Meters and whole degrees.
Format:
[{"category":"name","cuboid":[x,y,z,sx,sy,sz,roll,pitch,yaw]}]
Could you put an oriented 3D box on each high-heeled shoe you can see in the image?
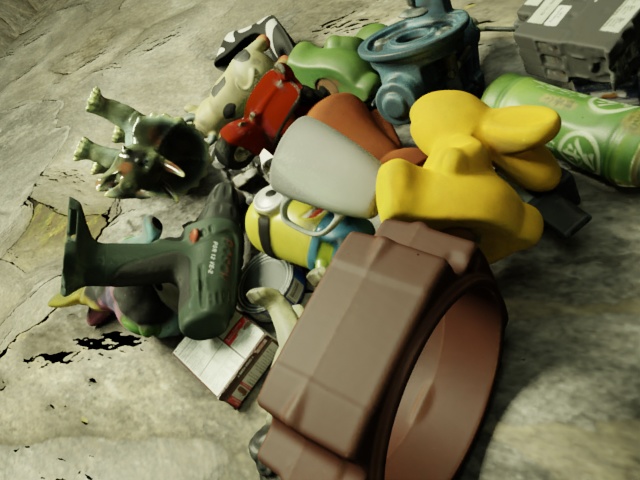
[{"category":"high-heeled shoe","cuboid":[-0.116,-0.319,0.944,0.145,0.086,0.249,-38,39,10]}]

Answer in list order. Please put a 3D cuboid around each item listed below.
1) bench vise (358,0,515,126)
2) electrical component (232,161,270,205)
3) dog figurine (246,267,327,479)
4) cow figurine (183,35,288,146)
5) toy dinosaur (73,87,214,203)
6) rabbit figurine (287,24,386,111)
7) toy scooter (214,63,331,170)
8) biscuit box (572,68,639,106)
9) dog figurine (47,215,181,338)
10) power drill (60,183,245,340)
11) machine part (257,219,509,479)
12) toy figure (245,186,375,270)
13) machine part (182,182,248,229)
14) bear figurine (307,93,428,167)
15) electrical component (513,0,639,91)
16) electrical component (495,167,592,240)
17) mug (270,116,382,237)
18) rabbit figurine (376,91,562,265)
[{"category":"bench vise","cuboid":[0.119,-0.247,0.589,0.223,0.240,0.129,-41,36,-26]},{"category":"electrical component","cuboid":[-0.076,-0.070,0.715,0.045,0.102,0.078,-43,66,11]},{"category":"dog figurine","cuboid":[0.019,0.133,0.500,0.172,0.121,0.190,-21,62,26]},{"category":"cow figurine","cuboid":[-0.142,-0.229,0.869,0.195,0.085,0.127,-30,17,48]},{"category":"toy dinosaur","cuboid":[-0.263,-0.130,0.852,0.405,0.192,0.131,-145,78,-82]},{"category":"rabbit figurine","cuboid":[0.060,-0.251,0.739,0.159,0.121,0.170,0,43,44]},{"category":"toy scooter","cuboid":[-0.041,-0.155,0.661,0.075,0.184,0.135,44,126,21]},{"category":"biscuit box","cuboid":[0.326,-0.224,0.561,0.063,0.059,0.202,10,65,41]},{"category":"dog figurine","cuboid":[-0.275,0.078,0.740,0.219,0.108,0.192,-30,48,20]},{"category":"power drill","cuboid":[-0.190,0.006,0.632,0.086,0.207,0.232,-53,37,40]},{"category":"machine part","cuboid":[0.061,0.104,0.400,0.087,0.201,0.201,17,69,38]},{"category":"toy figure","cuboid":[-0.003,0.000,0.593,0.180,0.082,0.089,27,105,19]},{"category":"machine part","cuboid":[-0.139,-0.023,0.745,0.039,0.084,0.139,-47,16,56]},{"category":"bear figurine","cuboid":[0.066,-0.079,0.620,0.120,0.131,0.196,-36,67,-24]},{"category":"electrical component","cuboid":[0.258,-0.211,0.516,0.115,0.058,0.134,-45,42,-3]},{"category":"electrical component","cuboid":[0.207,-0.036,0.512,0.075,0.047,0.119,-42,44,2]},{"category":"mug","cuboid":[0.011,-0.053,0.527,0.107,0.080,0.109,25,95,18]},{"category":"rabbit figurine","cuboid":[0.125,-0.070,0.472,0.162,0.121,0.173,-11,52,19]}]
